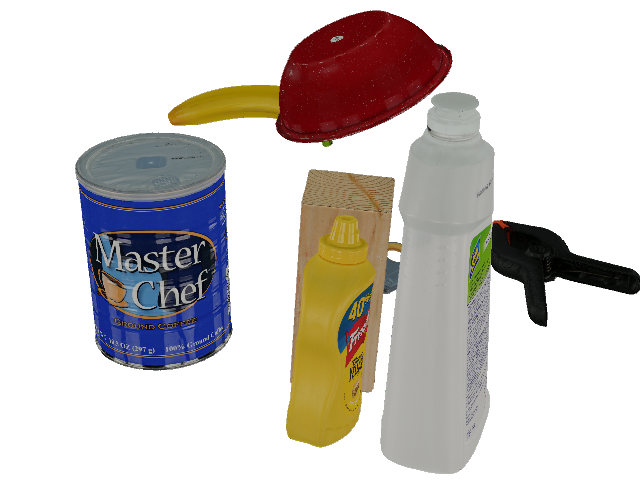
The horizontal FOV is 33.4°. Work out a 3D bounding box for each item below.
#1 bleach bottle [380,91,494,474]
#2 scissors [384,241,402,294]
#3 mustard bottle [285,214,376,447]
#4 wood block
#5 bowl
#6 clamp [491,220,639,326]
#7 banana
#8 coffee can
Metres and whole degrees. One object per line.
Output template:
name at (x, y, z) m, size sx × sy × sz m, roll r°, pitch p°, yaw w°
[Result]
bleach bottle at (0.080, 0.024, 0.687) m, size 0.068 × 0.251 × 0.102 m, roll 10°, pitch 30°, yaw 16°
scissors at (0.071, 0.041, 1.280) m, size 0.201 × 0.016 × 0.096 m, roll -10°, pitch 41°, yaw -42°
mustard bottle at (0.012, 0.071, 0.902) m, size 0.058 × 0.192 × 0.096 m, roll 13°, pitch 22°, yaw 20°
wood block at (0.022, 0.042, 1.098) m, size 0.090 × 0.206 × 0.090 m, roll 6°, pitch 26°, yaw 3°
bowl at (0.026, -0.148, 0.899) m, size 0.162 × 0.055 × 0.162 m, roll -21°, pitch 28°, yaw 11°
clamp at (0.232, 0.023, 1.060) m, size 0.120 × 0.039 × 0.171 m, roll -8°, pitch 32°, yaw -14°
banana at (-0.072, -0.148, 1.201) m, size 0.198 × 0.037 × 0.069 m, roll 8°, pitch 42°, yaw 18°
coffee can at (-0.116, 0.006, 0.764) m, size 0.103 × 0.140 × 0.103 m, roll 0°, pitch 28°, yaw 0°
